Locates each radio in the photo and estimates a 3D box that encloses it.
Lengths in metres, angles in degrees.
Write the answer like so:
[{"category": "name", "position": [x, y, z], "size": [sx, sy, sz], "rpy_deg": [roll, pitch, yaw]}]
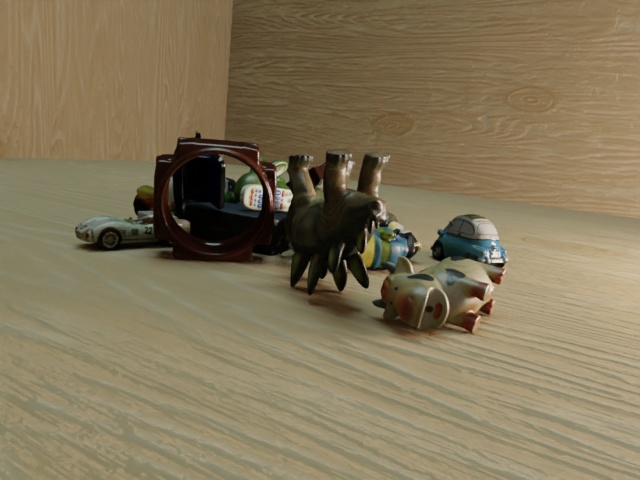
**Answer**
[{"category": "radio", "position": [-0.166, -0.029, 1.082], "size": [0.230, 0.073, 0.131], "rpy_deg": [11, 11, 20]}]

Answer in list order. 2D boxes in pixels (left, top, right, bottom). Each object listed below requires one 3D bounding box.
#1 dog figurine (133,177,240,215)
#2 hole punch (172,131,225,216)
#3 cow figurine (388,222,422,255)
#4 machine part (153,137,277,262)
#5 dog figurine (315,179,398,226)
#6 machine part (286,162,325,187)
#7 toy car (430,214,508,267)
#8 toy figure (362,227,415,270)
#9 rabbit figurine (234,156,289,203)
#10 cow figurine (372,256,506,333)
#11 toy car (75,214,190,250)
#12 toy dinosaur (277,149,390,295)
[{"category": "dog figurine", "position": [-0.305, -0.083, 1.205], "size": [0.192, 0.108, 0.219], "rpy_deg": [6, 13, 32]}, {"category": "hole punch", "position": [-0.241, -0.116, 1.004], "size": [0.092, 0.142, 0.116], "rpy_deg": [-17, 38, -29]}, {"category": "cow figurine", "position": [0.109, 0.008, 1.044], "size": [0.167, 0.068, 0.098], "rpy_deg": [-1, 18, -25]}, {"category": "machine part", "position": [-0.177, -0.067, 0.912], "size": [0.201, 0.201, 0.087], "rpy_deg": [3, 14, -12]}, {"category": "dog figurine", "position": [0.078, -0.052, 1.166], "size": [0.191, 0.121, 0.172], "rpy_deg": [15, 12, 10]}, {"category": "machine part", "position": [-0.016, -0.141, 1.336], "size": [0.179, 0.056, 0.179], "rpy_deg": [-28, 0, 0]}, {"category": "toy car", "position": [0.302, -0.001, 1.083], "size": [0.109, 0.102, 0.162], "rpy_deg": [0, 10, -24]}, {"category": "toy figure", "position": [0.079, 0.014, 0.949], "size": [0.180, 0.082, 0.089], "rpy_deg": [6, 8, -11]}, {"category": "rabbit figurine", "position": [-0.122, -0.106, 1.198], "size": [0.121, 0.159, 0.170], "rpy_deg": [15, -7, 25]}, {"category": "cow figurine", "position": [0.154, 0.065, 0.698], "size": [0.127, 0.085, 0.195], "rpy_deg": [18, 18, 29]}, {"category": "toy car", "position": [-0.334, -0.019, 0.970], "size": [0.201, 0.056, 0.074], "rpy_deg": [-3, 13, -42]}, {"category": "toy dinosaur", "position": [0.000, -0.025, 0.781], "size": [0.105, 0.198, 0.471], "rpy_deg": [4, 2, -15]}]
